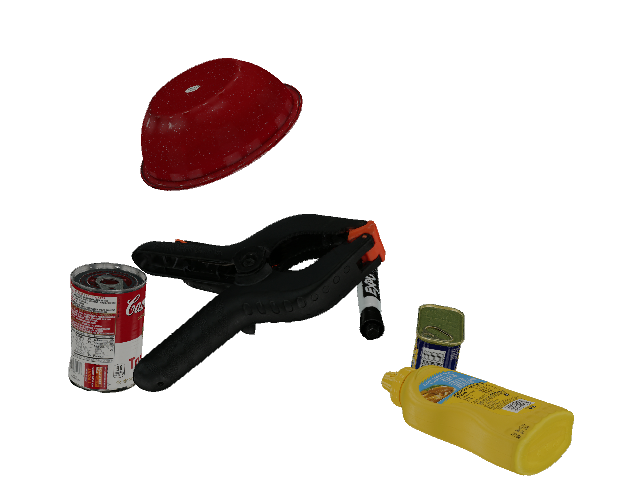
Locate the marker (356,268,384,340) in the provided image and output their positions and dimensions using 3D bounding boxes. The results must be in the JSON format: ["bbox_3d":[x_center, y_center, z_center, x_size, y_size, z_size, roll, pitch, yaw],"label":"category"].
[{"bbox_3d":[0.038,0.043,0.853,0.020,0.020,0.121,0,27,0],"label":"marker"}]

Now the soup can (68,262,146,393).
[{"bbox_3d":[-0.196,0.080,0.975,0.068,0.102,0.068,6,18,-2],"label":"soup can"}]

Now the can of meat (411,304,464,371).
[{"bbox_3d":[0.140,0.137,1.299,0.057,0.084,0.102,9,21,4],"label":"can of meat"}]

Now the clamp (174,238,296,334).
[{"bbox_3d":[-0.097,0.046,1.203,0.210,0.036,0.164,19,24,29],"label":"clamp"}]

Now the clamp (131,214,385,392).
[{"bbox_3d":[-0.044,0.033,0.663,0.172,0.120,0.039,-14,-40,14],"label":"clamp"}]

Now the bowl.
[{"bbox_3d":[-0.100,-0.114,0.947,0.162,0.055,0.162,-20,32,13],"label":"bowl"}]

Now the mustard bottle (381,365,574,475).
[{"bbox_3d":[0.136,0.162,1.020,0.192,0.058,0.096,17,23,41],"label":"mustard bottle"}]
